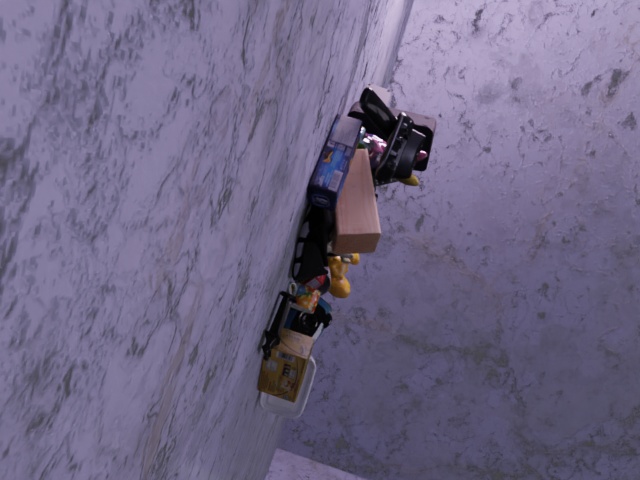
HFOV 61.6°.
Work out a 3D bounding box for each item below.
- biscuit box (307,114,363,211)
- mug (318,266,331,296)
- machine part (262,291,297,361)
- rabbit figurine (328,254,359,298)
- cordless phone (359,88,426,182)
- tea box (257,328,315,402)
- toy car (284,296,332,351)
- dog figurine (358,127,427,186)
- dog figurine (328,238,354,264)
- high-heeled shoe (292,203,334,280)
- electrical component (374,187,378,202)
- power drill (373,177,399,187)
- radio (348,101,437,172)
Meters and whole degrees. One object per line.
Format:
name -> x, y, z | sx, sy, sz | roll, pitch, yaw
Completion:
biscuit box -> 0.031, -0.156, 1.075 | 0.062, 0.059, 0.203 | 100, 9, -60
mug -> -0.010, 0.082, 1.464 | 0.107, 0.081, 0.109 | -92, -168, -67
machine part -> -0.085, 0.169, 1.081 | 0.084, 0.039, 0.139 | 87, 22, -62
rabbit figurine -> 0.049, 0.101, 1.716 | 0.122, 0.162, 0.173 | 84, 2, -84
cordless phone -> 0.131, -0.219, 1.131 | 0.184, 0.089, 0.146 | 35, 72, -43
tea box -> -0.078, 0.281, 1.211 | 0.068, 0.098, 0.169 | -66, 174, -49
toy car -> -0.047, 0.212, 1.324 | 0.161, 0.109, 0.103 | -62, -171, -21
dog figurine -> 0.140, -0.195, 1.268 | 0.191, 0.219, 0.108 | -4, 108, -86
dog figurine -> 0.039, -0.039, 1.551 | 0.172, 0.121, 0.190 | 103, -9, -77
high-heeled shoe -> -0.025, 0.005, 1.161 | 0.249, 0.086, 0.145 | 144, -64, -69
electrical component -> 0.070, -0.109, 1.269 | 0.115, 0.134, 0.058 | -57, 163, -67
power drill -> 0.122, -0.206, 1.470 | 0.207, 0.232, 0.085 | -113, -163, -65
radio -> 0.175, -0.265, 1.372 | 0.073, 0.230, 0.131 | -68, 169, -49
